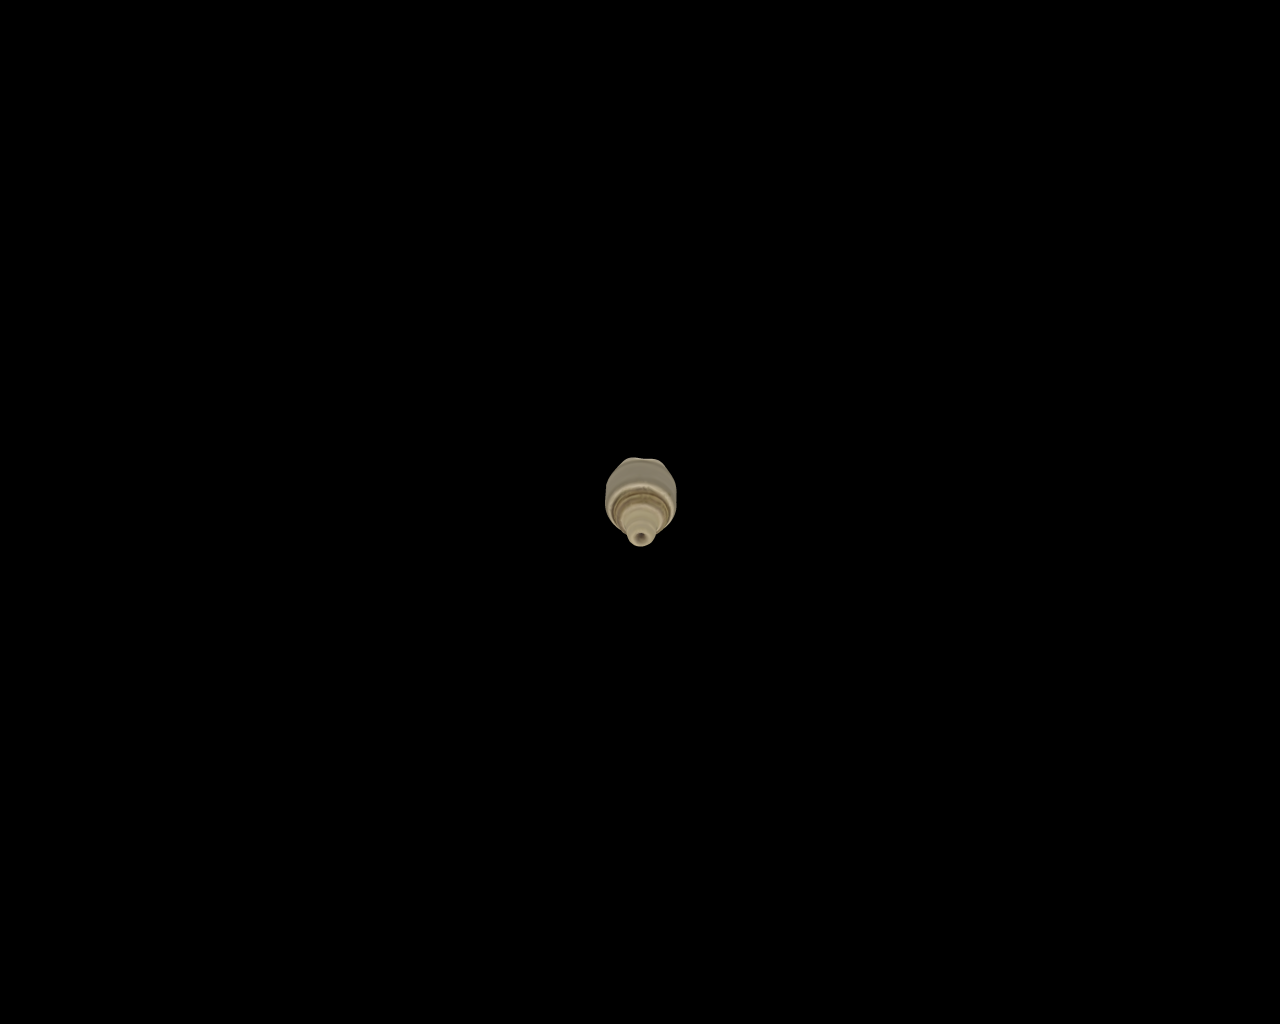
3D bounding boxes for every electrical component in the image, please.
[{"bbox_3d":[0.001,-0.003,0.650,0.043,0.043,0.062,0,37,0],"label":"electrical component"}]
